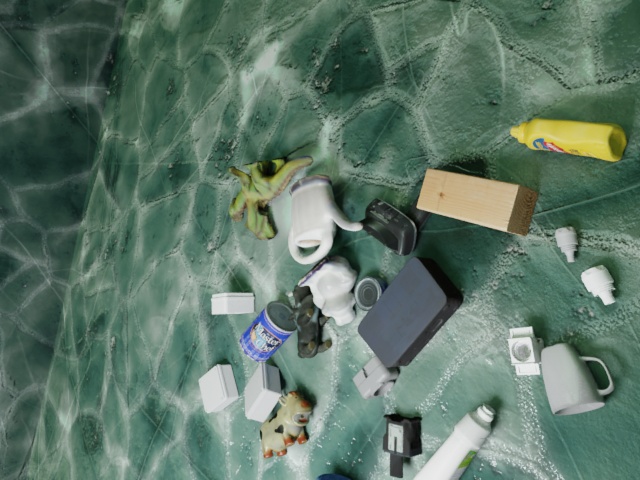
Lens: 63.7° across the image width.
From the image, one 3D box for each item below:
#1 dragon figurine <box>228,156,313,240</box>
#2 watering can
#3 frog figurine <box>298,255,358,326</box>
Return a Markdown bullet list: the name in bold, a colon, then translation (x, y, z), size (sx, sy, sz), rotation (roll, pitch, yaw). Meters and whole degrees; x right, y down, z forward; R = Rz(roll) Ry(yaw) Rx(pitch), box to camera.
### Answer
- **dragon figurine**: translation (-0.158, -0.121, 1.533), size (0.410, 0.123, 0.241), rotation (4, 101, 48)
- **watering can**: translation (0.004, -0.066, 1.307), size (0.343, 0.104, 0.228), rotation (-30, 59, 55)
- **frog figurine**: translation (0.042, 0.122, 1.270), size (0.136, 0.124, 0.159), rotation (-42, 91, 14)
